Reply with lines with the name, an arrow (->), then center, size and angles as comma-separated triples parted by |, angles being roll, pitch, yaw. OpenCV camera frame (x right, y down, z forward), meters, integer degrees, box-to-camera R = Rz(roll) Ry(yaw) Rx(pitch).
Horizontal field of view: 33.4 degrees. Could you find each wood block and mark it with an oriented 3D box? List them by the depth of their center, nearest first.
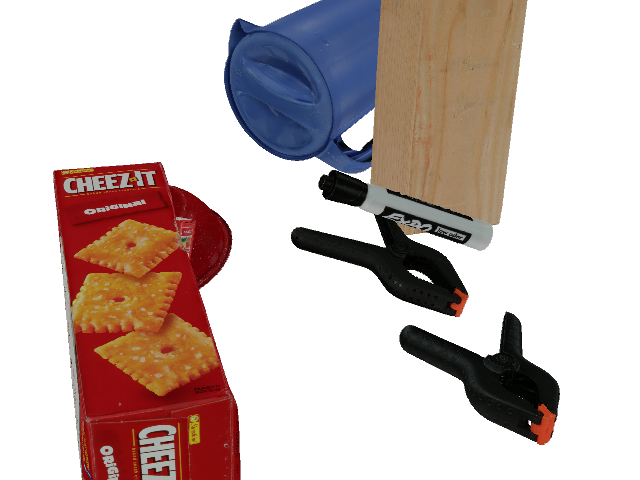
wood block -> 0.101, -0.119, 0.873 | 0.090, 0.206, 0.091 | -7, 30, -15

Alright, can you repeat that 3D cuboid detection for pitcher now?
pitcher -> 0.033, -0.179, 1.079 | 0.145, 0.149, 0.242 | 16, 38, 35

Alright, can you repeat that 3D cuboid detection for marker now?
marker -> 0.053, -0.019, 0.664 | 0.121, 0.020, 0.020 | 18, -7, -23

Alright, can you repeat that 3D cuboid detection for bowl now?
bowl -> -0.170, -0.007, 1.034 | 0.162, 0.055, 0.162 | -6, 40, 5

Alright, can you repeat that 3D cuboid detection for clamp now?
clamp -> 0.160, 0.112, 0.929 | 0.120, 0.039, 0.172 | -16, 36, -25
clamp -> 0.078, 0.022, 1.246 | 0.164, 0.036, 0.210 | -21, 50, -38

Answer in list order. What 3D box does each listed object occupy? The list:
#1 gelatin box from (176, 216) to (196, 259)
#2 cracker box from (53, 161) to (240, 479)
gelatin box -> -0.145, 0.012, 0.825 | 0.089, 0.073, 0.030 | 11, 6, 19
cracker box -> -0.094, 0.079, 0.567 | 0.072, 0.164, 0.214 | -7, 34, -13
